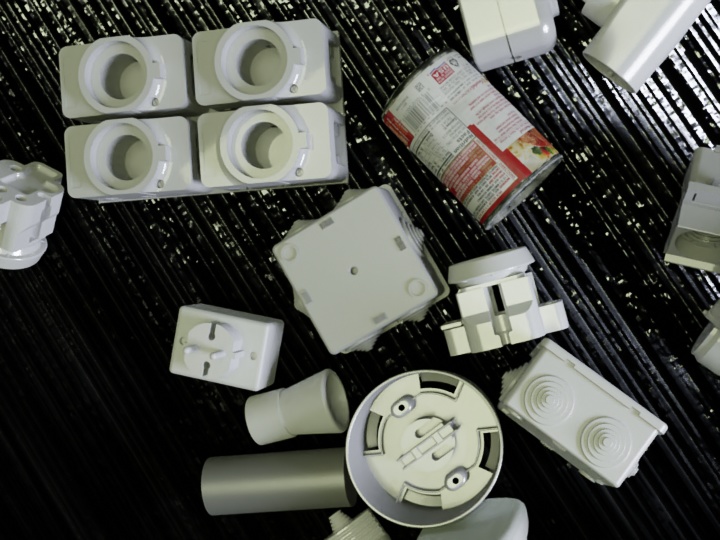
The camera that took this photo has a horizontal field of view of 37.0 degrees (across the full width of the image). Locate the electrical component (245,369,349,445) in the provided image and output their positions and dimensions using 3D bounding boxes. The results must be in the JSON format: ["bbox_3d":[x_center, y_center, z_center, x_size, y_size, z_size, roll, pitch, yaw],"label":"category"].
[{"bbox_3d":[-0.045,0.097,0.737,0.065,0.044,0.044,-16,88,17],"label":"electrical component"}]

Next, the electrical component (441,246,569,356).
[{"bbox_3d":[0.090,0.018,0.699,0.078,0.058,0.057,-15,90,12],"label":"electrical component"}]

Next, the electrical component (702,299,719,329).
[{"bbox_3d":[0.263,0.006,0.635,0.061,0.061,0.096,43,68,14],"label":"electrical component"}]

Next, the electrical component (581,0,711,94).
[{"bbox_3d":[0.169,-0.166,0.684,0.079,0.044,0.077,39,98,9],"label":"electrical component"}]

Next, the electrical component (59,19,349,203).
[{"bbox_3d":[-0.108,-0.106,0.737,0.186,0.060,0.105,-4,90,12],"label":"electrical component"}]

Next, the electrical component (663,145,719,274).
[{"bbox_3d":[0.217,-0.038,0.662,0.042,0.081,0.063,13,65,10],"label":"electrical component"}]

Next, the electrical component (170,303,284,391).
[{"bbox_3d":[-0.096,0.053,0.728,0.066,0.077,0.047,11,93,12],"label":"electrical component"}]

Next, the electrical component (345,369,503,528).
[{"bbox_3d":[0.045,0.113,0.706,0.099,0.064,0.099,0,91,12],"label":"electrical component"}]

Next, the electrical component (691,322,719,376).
[{"bbox_3d":[0.242,0.052,0.672,0.055,0.045,0.045,35,98,10],"label":"electrical component"}]

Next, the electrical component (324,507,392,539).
[{"bbox_3d":[0.006,0.198,0.726,0.043,0.043,0.081,-37,83,10],"label":"electrical component"}]

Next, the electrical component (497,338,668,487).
[{"bbox_3d":[0.134,0.091,0.670,0.100,0.099,0.048,37,85,9],"label":"electrical component"}]

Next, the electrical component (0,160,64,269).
[{"bbox_3d":[-0.248,-0.038,0.764,0.058,0.078,0.057,27,118,10],"label":"electrical component"}]

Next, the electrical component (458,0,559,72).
[{"bbox_3d":[0.093,-0.184,0.696,0.059,0.054,0.095,-15,88,12],"label":"electrical component"}]

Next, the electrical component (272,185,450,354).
[{"bbox_3d":[0.000,0.000,0.723,0.100,0.048,0.099,-30,86,10],"label":"electrical component"}]
